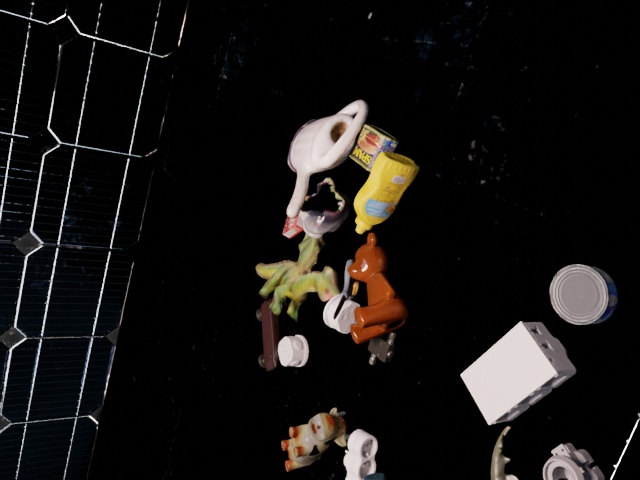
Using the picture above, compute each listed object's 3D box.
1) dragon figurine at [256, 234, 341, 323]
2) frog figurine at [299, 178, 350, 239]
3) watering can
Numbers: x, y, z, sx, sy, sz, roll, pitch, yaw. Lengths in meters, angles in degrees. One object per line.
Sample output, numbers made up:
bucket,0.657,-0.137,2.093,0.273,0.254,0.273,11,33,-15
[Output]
dragon figurine,-0.059,0.067,1.352,0.121,0.242,0.416,30,8,-33
frog figurine,0.004,-0.064,1.269,0.123,0.140,0.156,20,-24,0
watering can,-0.011,-0.198,1.228,0.103,0.351,0.224,41,-16,-23
